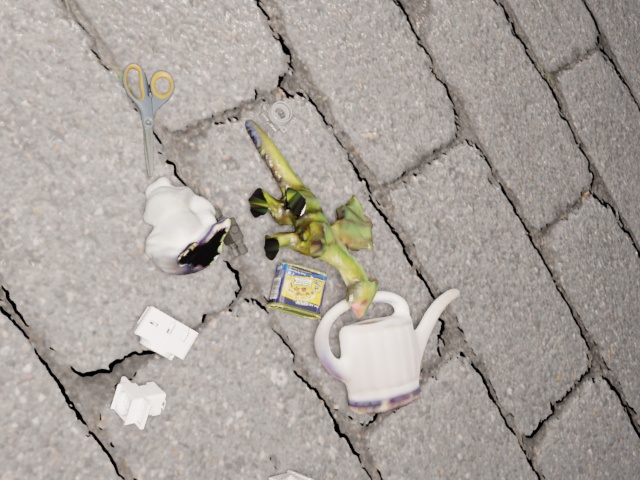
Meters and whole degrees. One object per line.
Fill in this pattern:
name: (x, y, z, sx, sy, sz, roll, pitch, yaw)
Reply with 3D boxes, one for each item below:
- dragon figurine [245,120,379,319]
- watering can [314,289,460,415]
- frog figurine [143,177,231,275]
dragon figurine: (0.003, -0.049, 0.982, 0.242, 0.120, 0.417, 7, 57, -47)
watering can: (0.151, 0.207, 0.997, 0.348, 0.103, 0.225, -5, 84, -27)
frog figurine: (-0.241, -0.023, 0.867, 0.161, 0.120, 0.139, 35, 73, 22)
